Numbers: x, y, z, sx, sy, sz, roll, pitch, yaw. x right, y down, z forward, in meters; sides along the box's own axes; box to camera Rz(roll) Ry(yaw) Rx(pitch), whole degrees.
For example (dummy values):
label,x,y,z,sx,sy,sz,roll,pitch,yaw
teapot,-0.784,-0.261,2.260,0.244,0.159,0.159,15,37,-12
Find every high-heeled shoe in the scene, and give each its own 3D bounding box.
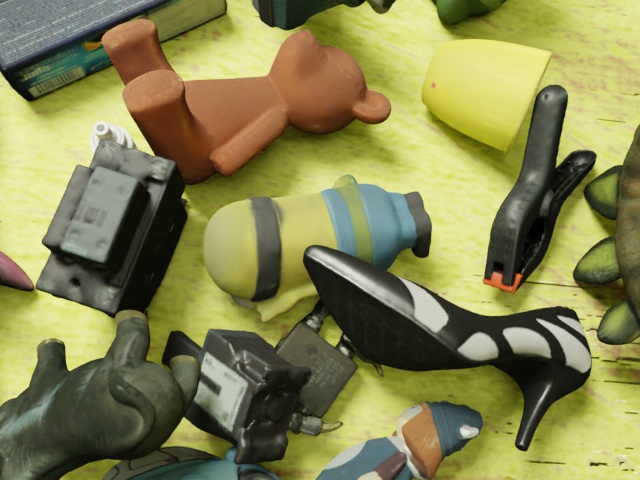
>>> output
label,x,y,z,sx,sy,sz,roll,pitch,yaw
high-heeled shoe,0.112,0.048,0.418,0.248,0.086,0.145,41,55,-9

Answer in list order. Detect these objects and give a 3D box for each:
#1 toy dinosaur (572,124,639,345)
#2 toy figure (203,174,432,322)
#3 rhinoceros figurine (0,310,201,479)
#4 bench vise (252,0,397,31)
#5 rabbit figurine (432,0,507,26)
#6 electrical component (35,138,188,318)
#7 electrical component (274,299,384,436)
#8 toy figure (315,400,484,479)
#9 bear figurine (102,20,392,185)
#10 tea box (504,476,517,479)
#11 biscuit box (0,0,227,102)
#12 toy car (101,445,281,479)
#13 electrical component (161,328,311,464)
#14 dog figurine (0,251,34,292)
label,x,y,z,sx,sy,sz,roll,pitch,yaw
toy dinosaur,0.283,-0.040,0.412,0.105,0.198,0.471,20,76,-1
toy figure,-0.002,-0.004,0.428,0.180,0.082,0.089,-13,123,-5
rhinoceros figurine,-0.162,0.121,0.340,0.190,0.073,0.112,-25,35,20
bench vise,0.014,-0.290,0.460,0.224,0.128,0.240,35,66,28
rabbit figurine,0.145,-0.282,0.466,0.121,0.170,0.159,31,75,2
electrical component,-0.144,-0.003,0.390,0.058,0.134,0.115,16,78,-3
electrical component,-0.001,0.103,0.427,0.078,0.045,0.102,44,76,3
toy figure,0.058,0.169,0.408,0.154,0.064,0.057,-33,98,-17
bear figurine,-0.049,-0.123,0.432,0.196,0.131,0.120,-23,54,-5
tea box,0.163,0.232,0.352,0.068,0.169,0.098,35,75,1
biscuit box,-0.184,-0.197,0.467,0.203,0.059,0.063,-30,83,-12
toy car,-0.102,0.193,0.362,0.103,0.161,0.109,28,96,44
electrical component,-0.070,0.107,0.406,0.047,0.119,0.074,17,89,-46
dog figurine,-0.295,-0.051,0.401,0.219,0.108,0.191,39,74,-1
